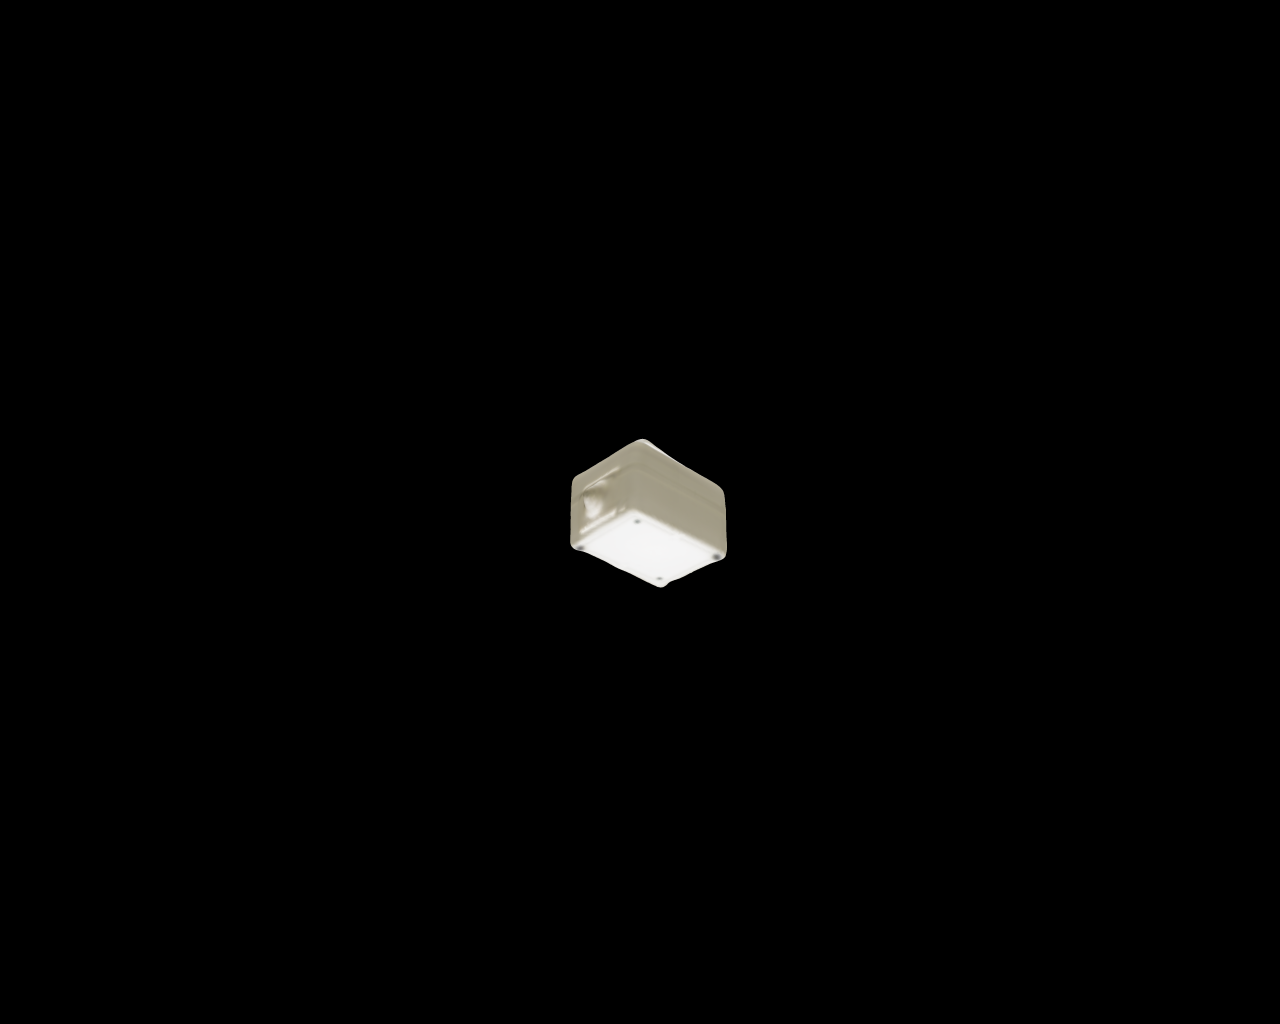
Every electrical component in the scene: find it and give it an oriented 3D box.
[{"bbox_3d":[0.001,-0.003,0.650,0.096,0.061,0.061,27,-41,-36],"label":"electrical component"}]
